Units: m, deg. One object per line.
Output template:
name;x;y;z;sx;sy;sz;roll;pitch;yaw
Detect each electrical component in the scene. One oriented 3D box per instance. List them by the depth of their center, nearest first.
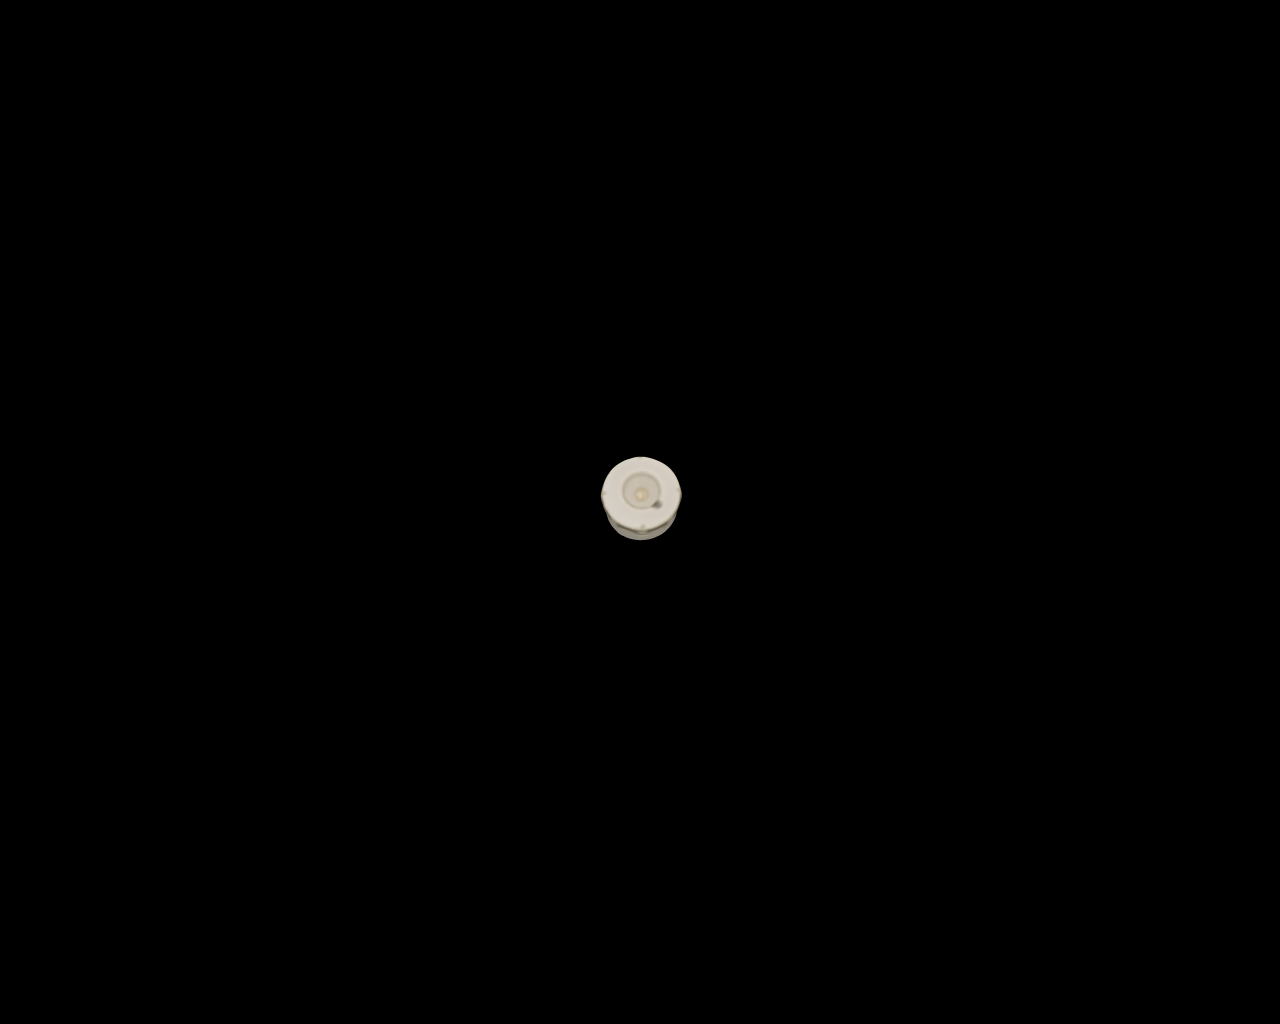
electrical component;0.001;-0.003;0.650;0.048;0.048;0.062;0;-20;0
